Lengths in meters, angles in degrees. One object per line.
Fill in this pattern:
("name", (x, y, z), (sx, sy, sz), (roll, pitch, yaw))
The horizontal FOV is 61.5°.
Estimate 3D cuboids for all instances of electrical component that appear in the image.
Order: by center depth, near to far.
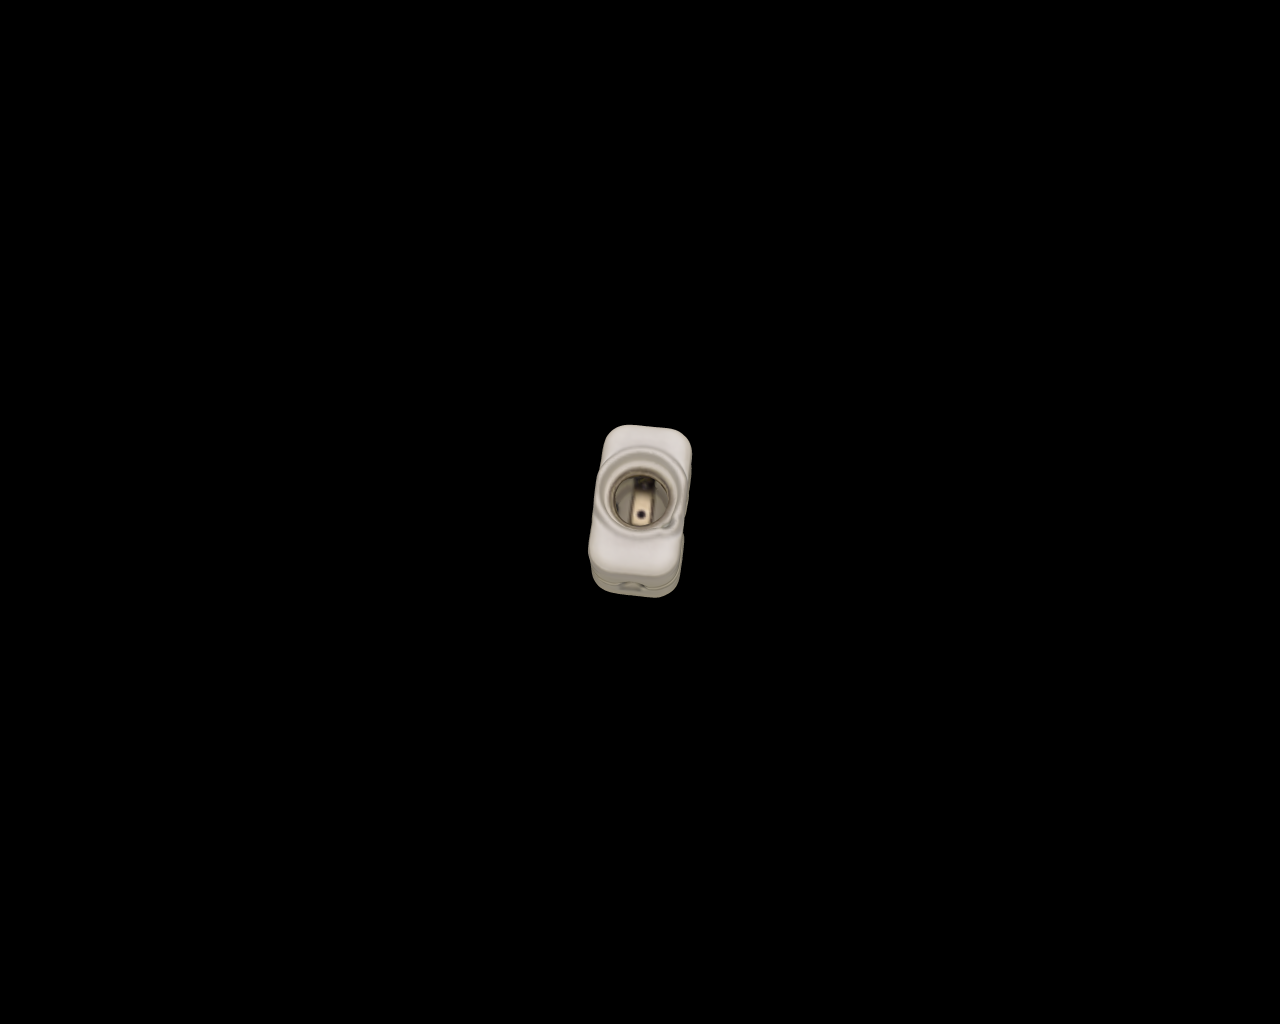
("electrical component", (0.001, -0.003, 0.650), (0.054, 0.095, 0.059), (7, -19, 2))
